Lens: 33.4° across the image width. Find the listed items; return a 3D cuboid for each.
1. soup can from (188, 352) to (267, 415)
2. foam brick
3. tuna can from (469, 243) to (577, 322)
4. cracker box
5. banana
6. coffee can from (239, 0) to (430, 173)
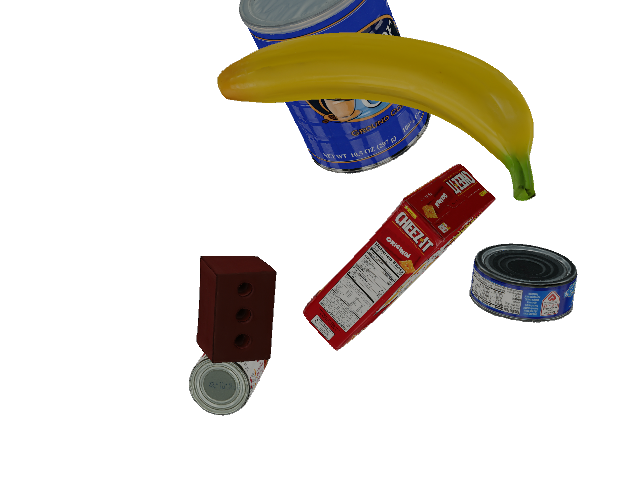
[{"bbox_3d":[-0.099,0.140,1.159,0.068,0.068,0.102,0,15,9],"label":"soup can"},{"bbox_3d":[-0.071,0.056,0.886,0.052,0.078,0.051,-2,14,-21],"label":"foam brick"},{"bbox_3d":[0.168,0.034,0.882,0.086,0.034,0.086,3,23,-1],"label":"tuna can"},{"bbox_3d":[0.091,0.017,1.270,0.214,0.072,0.163,-49,-9,34],"label":"cracker box"},{"bbox_3d":[0.038,-0.084,0.593,0.198,0.069,0.037,20,-30,23],"label":"banana"},{"bbox_3d":[0.013,-0.136,0.805,0.103,0.102,0.140,0,-43,30],"label":"coffee can"}]
